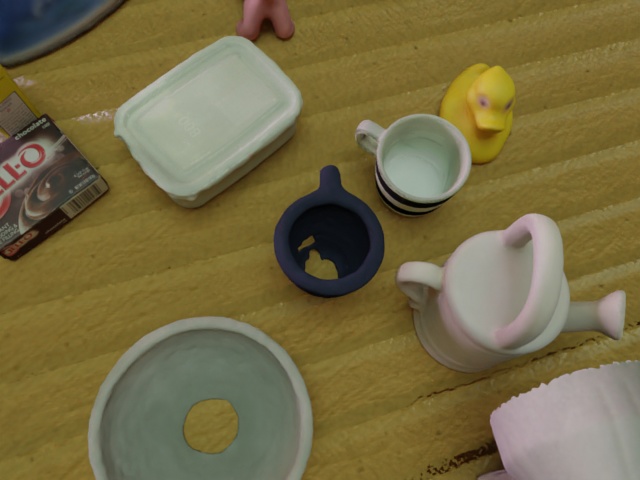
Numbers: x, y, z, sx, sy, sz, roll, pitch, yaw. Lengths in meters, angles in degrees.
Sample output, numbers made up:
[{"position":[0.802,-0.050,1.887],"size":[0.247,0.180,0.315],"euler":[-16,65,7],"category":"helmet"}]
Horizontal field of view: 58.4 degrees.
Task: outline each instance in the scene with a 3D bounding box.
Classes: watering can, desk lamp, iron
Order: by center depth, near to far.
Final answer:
[{"position":[0.183,0.198,0.395],"size":[0.118,0.213,0.203],"euler":[-7,71,-7],"category":"desk lamp"},{"position":[0.152,0.043,0.457],"size":[0.173,0.194,0.101],"euler":[-8,71,-7],"category":"watering can"},{"position":[-0.261,-0.306,0.570],"size":[0.118,0.141,0.258],"euler":[27,71,5],"category":"iron"}]

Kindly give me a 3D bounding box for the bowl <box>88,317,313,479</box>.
[{"position":[-0.090,0.150,0.461],"size":[0.167,0.075,0.167],"euler":[2,71,-4],"category":"bowl"}]

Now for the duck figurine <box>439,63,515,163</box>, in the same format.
[{"position":[0.167,-0.141,0.580],"size":[0.077,0.086,0.104],"euler":[5,70,-3],"category":"duck figurine"}]

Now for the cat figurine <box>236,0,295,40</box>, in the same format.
[{"position":[-0.066,-0.294,0.596],"size":[0.067,0.118,0.128],"euler":[-12,72,-9],"category":"cat figurine"}]

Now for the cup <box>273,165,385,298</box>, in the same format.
[{"position":[0.005,0.002,0.511],"size":[0.091,0.095,0.118],"euler":[1,71,-4],"category":"cup"}]
